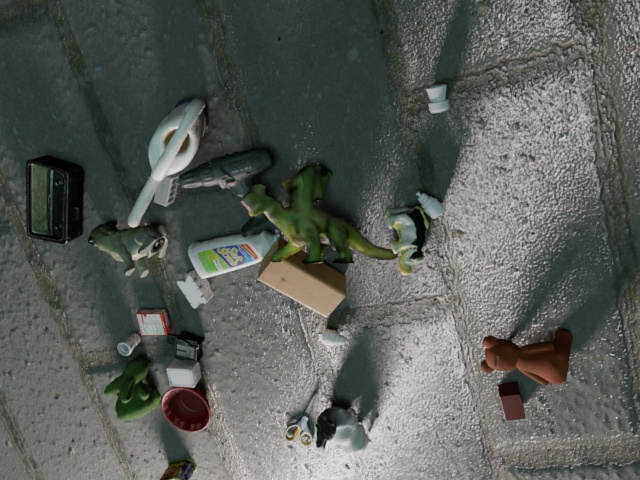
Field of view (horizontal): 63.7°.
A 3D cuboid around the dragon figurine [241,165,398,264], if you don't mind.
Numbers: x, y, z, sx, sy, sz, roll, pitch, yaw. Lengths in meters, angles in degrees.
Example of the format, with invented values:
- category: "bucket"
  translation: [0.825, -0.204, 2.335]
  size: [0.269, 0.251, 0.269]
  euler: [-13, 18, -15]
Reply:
- category: "dragon figurine"
  translation: [0.004, -0.061, 1.217]
  size: [0.411, 0.121, 0.244]
  euler: [-1, 84, -30]

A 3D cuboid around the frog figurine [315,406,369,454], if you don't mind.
- category: "frog figurine"
  translation: [0.070, 0.538, 1.459]
  size: [0.159, 0.124, 0.136]
  euler: [13, 108, -31]

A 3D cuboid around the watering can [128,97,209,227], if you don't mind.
- category: "watering can"
  translation: [-0.361, -0.204, 1.229]
  size: [0.103, 0.229, 0.342]
  euler: [30, 116, -18]
